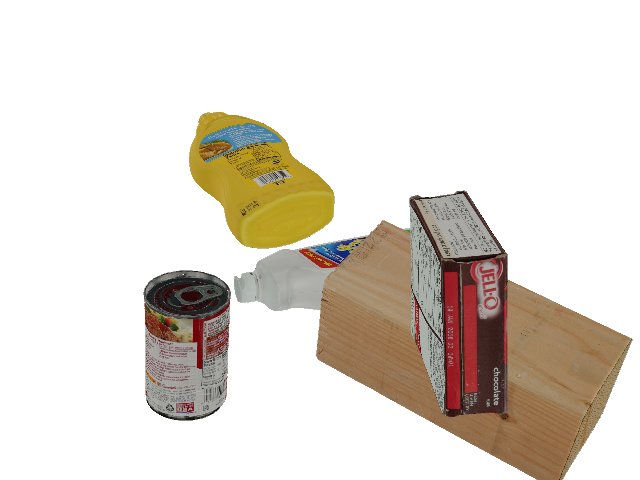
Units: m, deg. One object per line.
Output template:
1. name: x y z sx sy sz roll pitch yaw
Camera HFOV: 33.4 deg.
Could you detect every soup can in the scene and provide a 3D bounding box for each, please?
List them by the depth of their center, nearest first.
1. soup can: -0.107 0.085 0.856 0.068 0.102 0.068 3 29 -2

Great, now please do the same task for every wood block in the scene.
1. wood block: 0.108 0.081 0.793 0.206 0.091 0.090 27 47 22

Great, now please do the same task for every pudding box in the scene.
1. pudding box: 0.075 0.031 0.587 0.039 0.090 0.113 -4 20 -4

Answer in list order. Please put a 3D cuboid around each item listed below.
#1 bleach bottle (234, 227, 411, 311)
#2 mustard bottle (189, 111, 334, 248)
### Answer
1. bleach bottle: 0.035 0.038 1.135 0.250 0.068 0.103 -8 30 -17
2. mustard bottle: -0.071 -0.069 1.010 0.096 0.058 0.192 -19 42 -21
